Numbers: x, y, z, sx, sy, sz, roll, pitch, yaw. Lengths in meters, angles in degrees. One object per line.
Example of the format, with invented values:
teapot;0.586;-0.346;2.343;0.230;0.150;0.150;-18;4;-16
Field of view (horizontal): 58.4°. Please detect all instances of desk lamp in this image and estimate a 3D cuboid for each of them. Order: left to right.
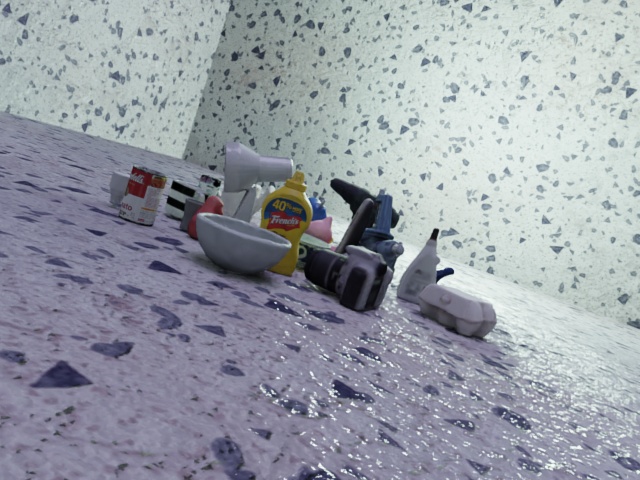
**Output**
desk lamp;-0.161;-0.117;1.394;0.203;0.213;0.117;18;6;-13

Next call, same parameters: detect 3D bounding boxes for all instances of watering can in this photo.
watering can;-0.203;-0.139;1.555;0.173;0.194;0.101;19;6;-4

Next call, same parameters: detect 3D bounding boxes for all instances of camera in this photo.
camera;0.052;0.057;1.042;0.136;0.101;0.143;22;6;22

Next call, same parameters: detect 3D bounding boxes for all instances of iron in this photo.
iron;-0.040;-0.063;1.637;0.119;0.141;0.257;17;6;-19

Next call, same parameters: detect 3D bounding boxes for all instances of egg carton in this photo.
egg carton;0.272;0.138;1.141;0.108;0.069;0.149;14;8;-42

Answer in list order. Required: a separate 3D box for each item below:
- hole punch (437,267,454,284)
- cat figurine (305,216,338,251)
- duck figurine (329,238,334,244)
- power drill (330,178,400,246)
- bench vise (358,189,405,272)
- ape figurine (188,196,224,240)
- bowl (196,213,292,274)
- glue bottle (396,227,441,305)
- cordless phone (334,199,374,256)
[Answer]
hole punch;0.266;0.096;1.405;0.100;0.091;0.109;22;7;26
cat figurine;0.012;0.005;1.301;0.127;0.118;0.067;22;7;24
duck figurine;-0.014;0.002;1.399;0.104;0.086;0.078;22;7;26
power drill;0.108;-0.053;1.687;0.229;0.208;0.076;20;6;6
bench vise;0.172;-0.020;1.531;0.206;0.220;0.122;24;8;41
ape figurine;-0.217;-0.042;1.132;0.076;0.092;0.077;16;7;-30
bowl;-0.137;0.013;0.964;0.167;0.075;0.167;19;6;-2
glue bottle;0.230;0.055;1.260;0.078;0.173;0.037;19;6;-4
cordless phone;0.066;0.003;1.165;0.094;0.185;0.147;18;6;-7
